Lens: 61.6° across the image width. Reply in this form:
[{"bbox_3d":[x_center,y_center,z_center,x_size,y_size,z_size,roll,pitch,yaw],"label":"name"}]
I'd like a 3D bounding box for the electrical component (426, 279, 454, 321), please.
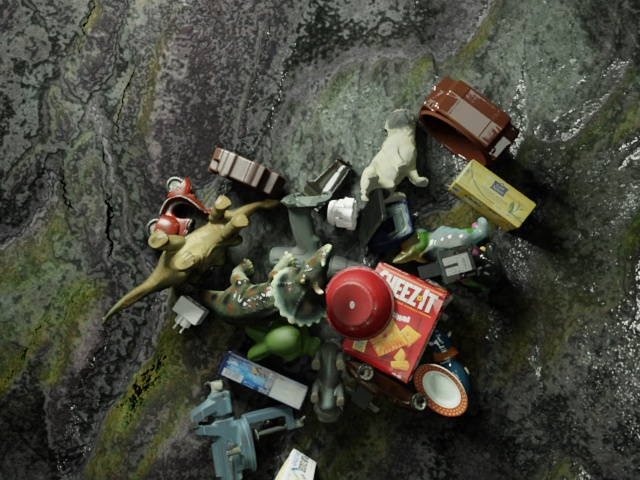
[{"bbox_3d":[0.254,0.137,1.211,0.102,0.045,0.078,35,91,7],"label":"electrical component"}]

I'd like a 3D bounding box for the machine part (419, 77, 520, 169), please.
[{"bbox_3d":[0.315,-0.247,1.166,0.201,0.201,0.087,39,91,6],"label":"machine part"}]

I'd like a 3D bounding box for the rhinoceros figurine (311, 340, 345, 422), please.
[{"bbox_3d":[0.016,0.314,1.170,0.073,0.112,0.190,0,105,-2],"label":"rhinoceros figurine"}]

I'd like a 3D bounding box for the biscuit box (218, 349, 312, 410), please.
[{"bbox_3d":[-0.123,0.310,1.208,0.203,0.063,0.059,23,87,5],"label":"biscuit box"}]

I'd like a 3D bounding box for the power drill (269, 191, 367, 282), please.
[{"bbox_3d":[-0.002,-0.004,1.199,0.232,0.086,0.207,0,118,10],"label":"power drill"}]

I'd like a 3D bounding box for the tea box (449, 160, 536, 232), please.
[{"bbox_3d":[0.382,-0.097,1.201,0.170,0.098,0.068,37,89,4],"label":"tea box"}]

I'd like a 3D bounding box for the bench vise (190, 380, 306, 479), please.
[{"bbox_3d":[-0.157,0.404,1.179,0.241,0.129,0.223,-9,74,-18],"label":"bench vise"}]

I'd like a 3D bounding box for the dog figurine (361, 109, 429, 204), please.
[{"bbox_3d":[0.156,-0.194,1.239,0.172,0.121,0.190,-21,53,25],"label":"dog figurine"}]

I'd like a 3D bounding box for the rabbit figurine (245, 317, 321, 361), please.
[{"bbox_3d":[-0.082,0.204,1.161,0.159,0.170,0.121,-6,84,2],"label":"rabbit figurine"}]

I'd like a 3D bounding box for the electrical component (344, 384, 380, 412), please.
[{"bbox_3d":[0.102,0.344,1.212,0.094,0.021,0.063,36,87,6],"label":"electrical component"}]

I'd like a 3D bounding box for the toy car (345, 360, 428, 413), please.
[{"bbox_3d":[0.139,0.317,1.159,0.202,0.089,0.053,30,78,-11],"label":"toy car"}]

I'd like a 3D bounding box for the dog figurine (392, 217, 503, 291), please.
[{"bbox_3d":[0.272,0.039,1.193,0.219,0.108,0.191,-17,87,6],"label":"dog figurine"}]

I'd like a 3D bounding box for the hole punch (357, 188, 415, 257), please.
[{"bbox_3d":[0.143,-0.035,1.193,0.092,0.115,0.142,14,46,-23],"label":"hole punch"}]

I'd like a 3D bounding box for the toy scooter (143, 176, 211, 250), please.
[{"bbox_3d":[-0.319,-0.051,1.249,0.135,0.075,0.184,20,81,4],"label":"toy scooter"}]

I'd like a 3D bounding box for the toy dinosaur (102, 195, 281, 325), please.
[{"bbox_3d":[-0.287,0.040,1.170,0.471,0.198,0.105,-31,75,-10],"label":"toy dinosaur"}]

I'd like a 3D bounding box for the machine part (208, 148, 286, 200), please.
[{"bbox_3d":[-0.161,-0.144,1.202,0.179,0.179,0.056,23,90,5],"label":"machine part"}]

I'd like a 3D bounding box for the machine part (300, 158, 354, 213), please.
[{"bbox_3d":[0.017,-0.135,1.252,0.139,0.039,0.084,-44,71,-1],"label":"machine part"}]

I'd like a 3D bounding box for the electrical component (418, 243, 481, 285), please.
[{"bbox_3d":[0.265,0.054,1.118,0.119,0.047,0.074,-12,86,7],"label":"electrical component"}]

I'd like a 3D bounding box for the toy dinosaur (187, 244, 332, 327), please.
[{"bbox_3d":[-0.134,0.124,1.136,0.405,0.192,0.131,-18,109,18],"label":"toy dinosaur"}]

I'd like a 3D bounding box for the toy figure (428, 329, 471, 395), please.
[{"bbox_3d":[0.284,0.273,1.190,0.064,0.058,0.154,-15,78,-34],"label":"toy figure"}]
